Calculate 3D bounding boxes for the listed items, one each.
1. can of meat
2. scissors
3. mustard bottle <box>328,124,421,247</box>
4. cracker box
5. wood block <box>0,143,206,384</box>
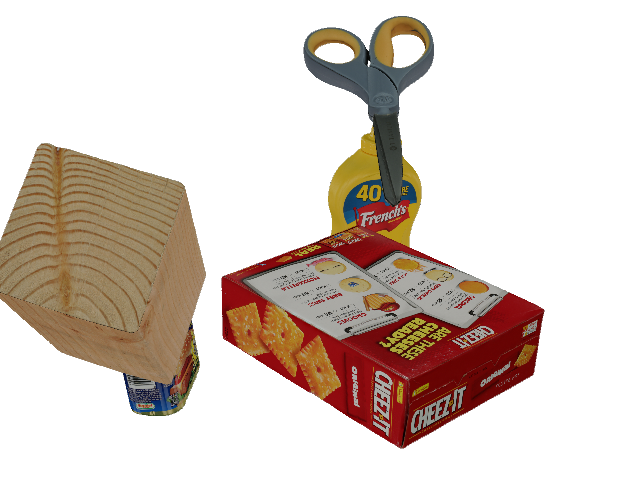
[{"bbox_3d":[-0.150,0.103,0.995,0.057,0.084,0.102,-2,25,10],"label":"can of meat"},{"bbox_3d":[0.022,-0.088,0.668,0.096,0.016,0.201,7,41,13],"label":"scissors"},{"bbox_3d":[0.054,-0.032,1.089,0.096,0.192,0.058,-2,22,-18],"label":"mustard bottle"},{"bbox_3d":[0.047,0.070,0.878,0.163,0.072,0.214,-20,33,-38],"label":"cracker box"},{"bbox_3d":[-0.133,0.025,0.684,0.090,0.091,0.206,17,-15,2],"label":"wood block"}]
